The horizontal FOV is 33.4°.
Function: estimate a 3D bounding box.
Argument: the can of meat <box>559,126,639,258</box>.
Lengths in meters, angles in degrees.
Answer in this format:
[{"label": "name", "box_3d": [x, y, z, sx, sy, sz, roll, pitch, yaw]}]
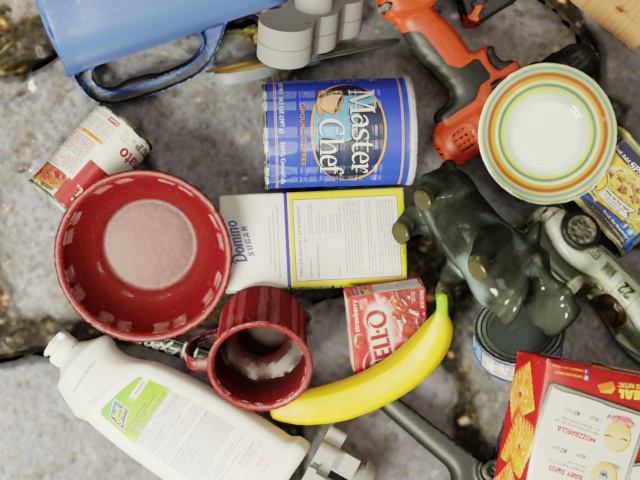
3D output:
[{"label": "can of meat", "box_3d": [0.286, -0.044, 1.031, 0.084, 0.057, 0.102, -40, 83, -6]}]

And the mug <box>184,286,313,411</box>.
[{"label": "mug", "box_3d": [-0.065, 0.096, 0.968, 0.117, 0.081, 0.093, -9, 116, 4]}]

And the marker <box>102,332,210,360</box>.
[{"label": "marker", "box_3d": [-0.147, 0.098, 1.008, 0.121, 0.020, 0.020, 18, 80, 1]}]

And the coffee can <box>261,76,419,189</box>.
[{"label": "coffee can", "box_3d": [0.016, -0.101, 1.007, 0.140, 0.103, 0.103, -2, 80, -3]}]

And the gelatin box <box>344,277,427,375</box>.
[{"label": "gelatin box", "box_3d": [0.063, 0.083, 0.994, 0.073, 0.030, 0.089, -7, 112, -5]}]

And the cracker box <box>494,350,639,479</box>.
[{"label": "cracker box", "box_3d": [0.238, 0.215, 0.930, 0.164, 0.072, 0.214, 11, 89, -13]}]

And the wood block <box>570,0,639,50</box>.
[{"label": "wood block", "box_3d": [0.318, -0.270, 0.995, 0.091, 0.206, 0.090, 41, 81, 5]}]

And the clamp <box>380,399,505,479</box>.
[{"label": "clamp", "box_3d": [0.166, 0.207, 0.993, 0.164, 0.036, 0.210, -22, 78, -6]}]

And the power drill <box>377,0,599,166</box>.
[{"label": "power drill", "box_3d": [0.157, -0.191, 1.030, 0.184, 0.057, 0.187, -33, 97, -6]}]

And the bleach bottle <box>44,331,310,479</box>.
[{"label": "bleach bottle", "box_3d": [-0.139, 0.158, 0.977, 0.251, 0.068, 0.102, 34, 81, 6]}]

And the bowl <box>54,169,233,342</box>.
[{"label": "bowl", "box_3d": [-0.161, 0.010, 0.990, 0.162, 0.055, 0.162, 0, 102, -2]}]

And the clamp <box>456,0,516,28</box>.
[{"label": "clamp", "box_3d": [0.191, -0.294, 1.080, 0.120, 0.039, 0.171, 12, 86, 5]}]

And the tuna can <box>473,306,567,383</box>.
[{"label": "tuna can", "box_3d": [0.186, 0.091, 0.995, 0.086, 0.034, 0.086, -4, 47, 5]}]

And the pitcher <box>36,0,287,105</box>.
[{"label": "pitcher", "box_3d": [-0.147, -0.241, 1.021, 0.242, 0.149, 0.145, -17, 64, -8]}]

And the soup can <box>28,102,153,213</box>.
[{"label": "soup can", "box_3d": [-0.216, -0.071, 1.010, 0.068, 0.068, 0.102, 39, 80, 4]}]

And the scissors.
[{"label": "scissors", "box_3d": [-0.027, -0.177, 1.054, 0.201, 0.096, 0.016, -20, 108, -35]}]

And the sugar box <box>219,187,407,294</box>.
[{"label": "sugar box", "box_3d": [-0.007, 0.001, 1.018, 0.176, 0.048, 0.093, -2, 82, 0]}]

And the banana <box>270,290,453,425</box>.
[{"label": "banana", "box_3d": [0.049, 0.121, 0.972, 0.198, 0.037, 0.069, -36, 108, 9]}]
